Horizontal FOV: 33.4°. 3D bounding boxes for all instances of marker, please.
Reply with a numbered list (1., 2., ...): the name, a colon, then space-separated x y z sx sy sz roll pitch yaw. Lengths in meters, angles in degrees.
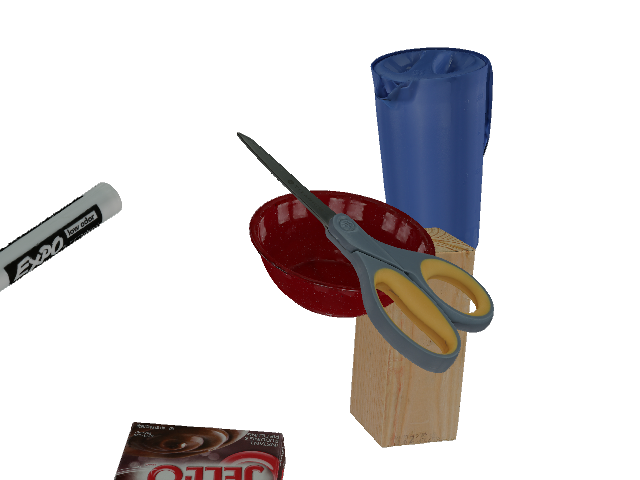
1. marker: -0.150 0.007 0.544 0.020 0.020 0.120 0 30 44

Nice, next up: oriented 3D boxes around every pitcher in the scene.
1. pitcher: 0.139 -0.103 1.265 0.149 0.243 0.145 -4 25 1

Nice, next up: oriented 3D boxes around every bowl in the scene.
1. bowl: 0.015 0.019 0.925 0.162 0.055 0.162 7 31 -4

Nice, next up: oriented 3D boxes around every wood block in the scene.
1. wood block: 0.093 0.098 1.106 0.090 0.206 0.091 -2 16 -20

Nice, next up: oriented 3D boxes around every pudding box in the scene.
1. pudding box: -0.084 0.170 0.737 0.113 0.039 0.090 2 28 3

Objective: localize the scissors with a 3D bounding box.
1. scissors: 0.033 -0.002 0.657 0.096 0.202 0.016 -8 -40 -38
